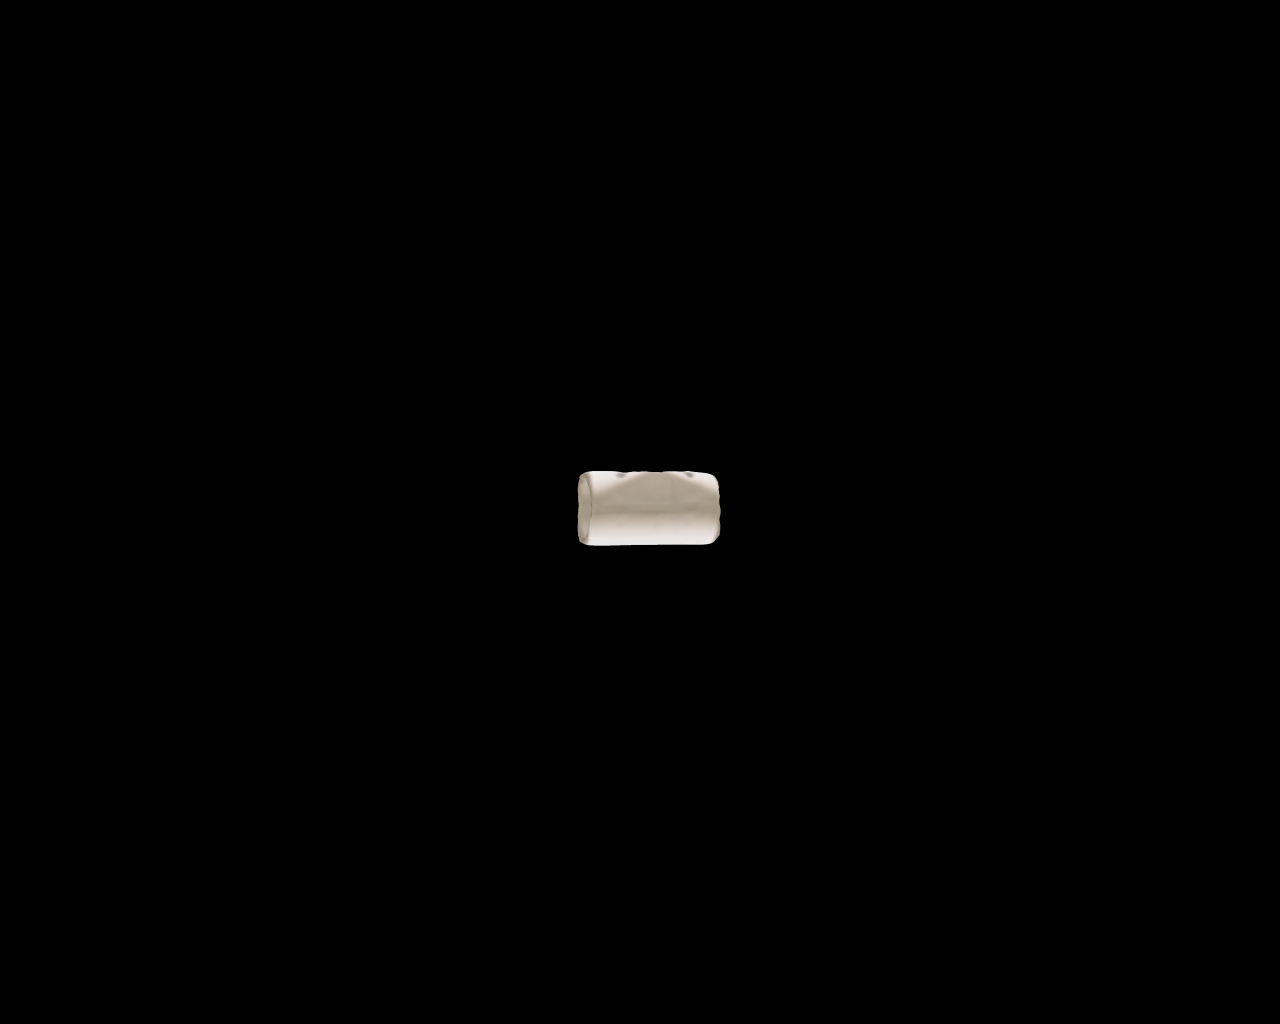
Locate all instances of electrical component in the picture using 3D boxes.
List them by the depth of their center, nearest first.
[{"bbox_3d":[0.001,-0.003,0.650,0.077,0.044,0.079,0,0,-13],"label":"electrical component"}]
